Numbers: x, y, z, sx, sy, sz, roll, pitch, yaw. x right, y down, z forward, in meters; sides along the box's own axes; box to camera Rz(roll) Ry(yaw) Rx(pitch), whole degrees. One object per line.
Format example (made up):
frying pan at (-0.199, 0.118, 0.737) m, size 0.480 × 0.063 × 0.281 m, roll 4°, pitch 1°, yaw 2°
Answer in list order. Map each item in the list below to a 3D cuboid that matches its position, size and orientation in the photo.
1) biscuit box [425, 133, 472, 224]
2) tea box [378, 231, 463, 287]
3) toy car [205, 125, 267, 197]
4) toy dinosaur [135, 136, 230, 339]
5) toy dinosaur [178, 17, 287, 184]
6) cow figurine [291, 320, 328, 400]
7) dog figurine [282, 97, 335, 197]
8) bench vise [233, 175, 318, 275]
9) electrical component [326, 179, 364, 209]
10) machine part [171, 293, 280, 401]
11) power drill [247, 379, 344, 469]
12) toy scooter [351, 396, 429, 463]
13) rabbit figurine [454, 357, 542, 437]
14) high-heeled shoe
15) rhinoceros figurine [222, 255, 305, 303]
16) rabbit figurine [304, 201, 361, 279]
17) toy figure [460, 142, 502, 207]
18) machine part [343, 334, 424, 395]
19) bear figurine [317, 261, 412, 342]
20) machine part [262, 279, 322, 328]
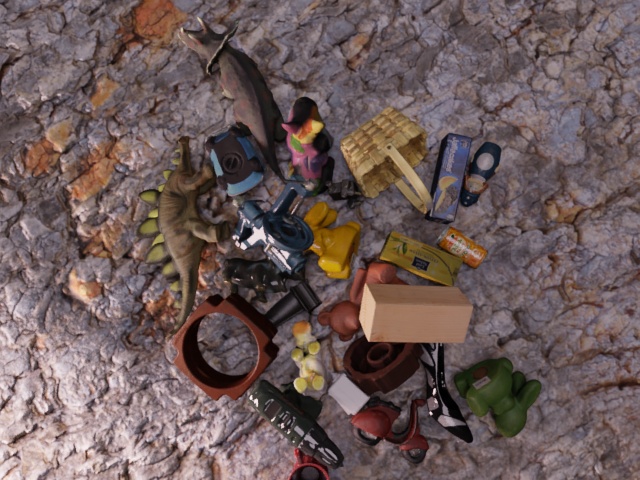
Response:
biscuit box at (0.296, -0.141, 1.237) m, size 0.059 × 0.063 × 0.202 m, roll 13°, pitch 86°, yaw 1°
tea box at (0.223, 0.044, 1.208) m, size 0.170 × 0.098 × 0.068 m, roll 21°, pitch 86°, yaw 4°
toy car at (-0.191, -0.175, 1.232) m, size 0.109 × 0.103 × 0.161 m, roll -29°, pitch 80°, yaw 3°
toy dinosaur at (-0.311, -0.020, 1.228) m, size 0.199 × 0.105 × 0.471 m, roll -10°, pitch 76°, yaw 8°
toy dinosaur at (-0.161, -0.323, 1.200) m, size 0.131 × 0.192 × 0.405 m, roll -31°, pitch 84°, yaw 1°
cow figurine at (-0.021, 0.268, 1.203) m, size 0.068 × 0.098 × 0.167 m, roll -14°, pitch 58°, yaw 8°
dog figurine at (-0.027, -0.201, 1.174) m, size 0.109 × 0.219 × 0.191 m, roll 1°, pitch 85°, yaw 5°
bench vise at (-0.085, -0.054, 1.142) m, size 0.224 × 0.129 × 0.240 m, roll 54°, pitch 129°, yaw 25°
electrical component at (0.059, -0.105, 1.222) m, size 0.078 × 0.102 × 0.045 m, roll -7°, pitch 73°, yaw 8°
machine part at (-0.208, 0.234, 1.193) m, size 0.201 × 0.087 × 0.201 m, roll 41°, pitch 102°, yaw 3°
power drill at (-0.043, 0.379, 1.137) m, size 0.232 × 0.207 × 0.086 m, roll 36°, pitch 93°, yaw 6°
toy scooter at (0.167, 0.401, 1.194) m, size 0.184 × 0.075 × 0.135 m, roll 22°, pitch 86°, yaw 0°
rabbit figurine at (0.402, 0.348, 1.190) m, size 0.159 × 0.121 × 0.170 m, roll -35°, pitch 104°, yaw -8°
high-heeled shoe at (0.281, 0.305, 1.176) m, size 0.249 × 0.086 × 0.145 m, roll 47°, pitch 112°, yaw 22°
rhinoceros figurine at (-0.128, 0.079, 1.221) m, size 0.190 × 0.073 × 0.112 m, roll 2°, pitch 53°, yaw 13°
rabbit figurine at (-0.002, -0.004, 1.213) m, size 0.173 × 0.121 × 0.162 m, roll 10°, pitch 83°, yaw 21°
toy figure at (0.366, -0.150, 1.241) m, size 0.064 × 0.057 × 0.154 m, roll 24°, pitch 88°, yaw 42°
machine part at (0.137, 0.253, 1.160) m, size 0.179 × 0.179 × 0.056 m, roll -35°, pitch 112°, yaw -1°
bear figurine at (0.099, 0.142, 1.190) m, size 0.196 × 0.132 × 0.120 m, roll -48°, pitch 112°, yaw -8°
machine part at (-0.069, 0.155, 1.237) m, size 0.139 × 0.039 × 0.084 m, roll -32°, pitch 91°, yaw -3°
